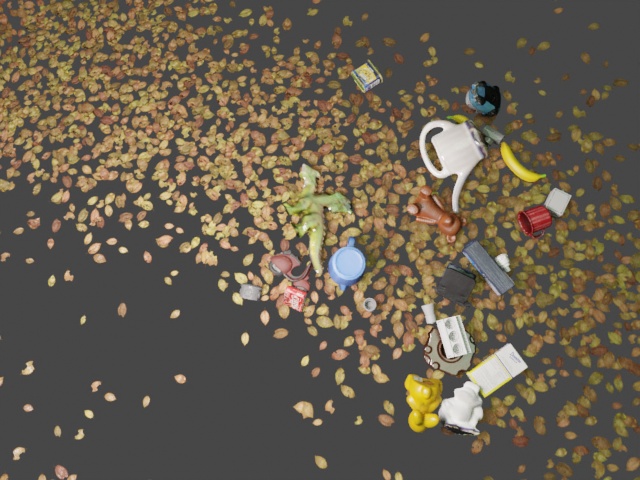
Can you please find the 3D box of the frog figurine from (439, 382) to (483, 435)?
[{"bbox_3d":[0.458,0.540,1.667,0.137,0.163,0.120,7,-32,16],"label":"frog figurine"}]

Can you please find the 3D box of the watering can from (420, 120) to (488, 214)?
[{"bbox_3d":[0.501,-0.286,1.857,0.223,0.349,0.104,-26,-7,17],"label":"watering can"}]

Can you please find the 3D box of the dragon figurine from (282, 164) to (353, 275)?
[{"bbox_3d":[0.006,-0.094,1.864,0.244,0.416,0.120,-25,-18,-9],"label":"dragon figurine"}]
